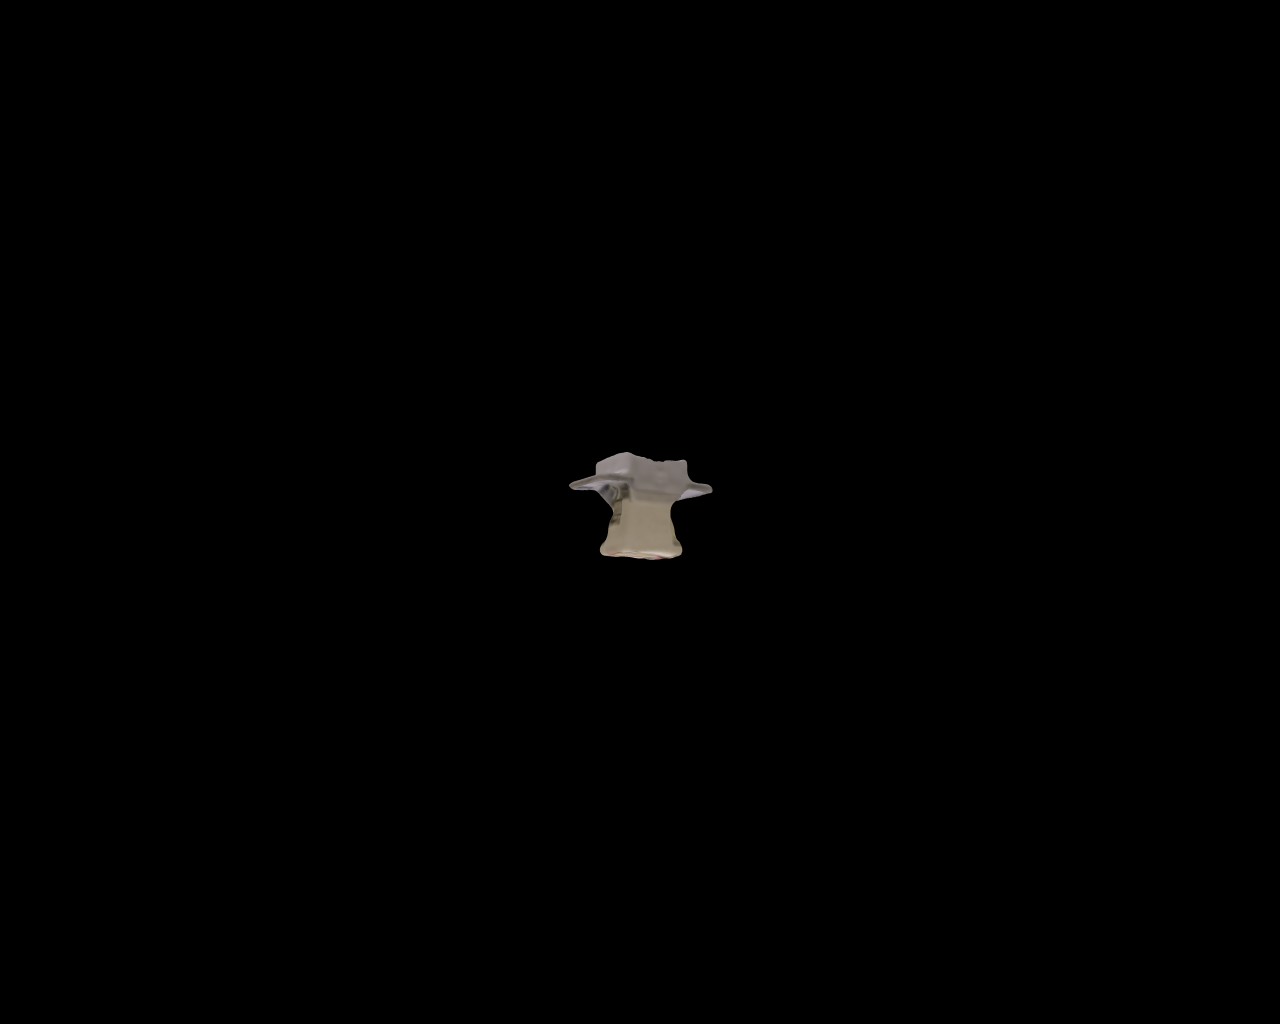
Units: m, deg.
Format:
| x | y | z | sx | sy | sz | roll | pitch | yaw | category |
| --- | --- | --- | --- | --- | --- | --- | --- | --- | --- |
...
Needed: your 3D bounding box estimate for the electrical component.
| x | y | z | sx | sy | sz | roll | pitch | yaw | category |
| --- | --- | --- | --- | --- | --- | --- | --- | --- | --- |
| 0.001 | -0.003 | 0.650 | 0.081 | 0.063 | 0.042 | 5 | -10 | -32 | electrical component |
